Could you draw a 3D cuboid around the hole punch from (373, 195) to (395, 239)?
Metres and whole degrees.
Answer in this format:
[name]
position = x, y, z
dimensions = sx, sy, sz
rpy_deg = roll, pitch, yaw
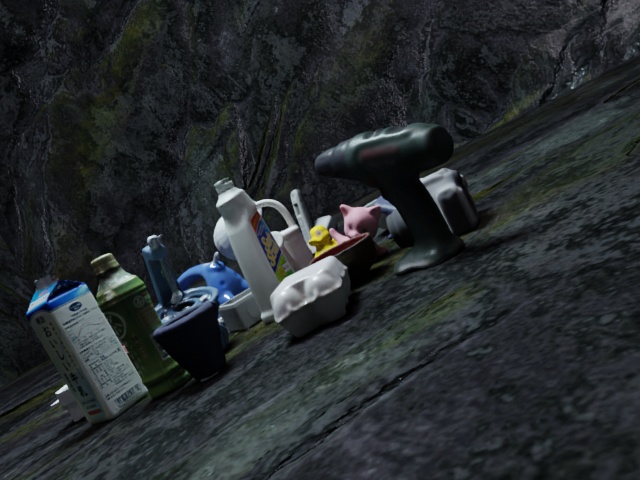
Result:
[hole punch]
position = 0.177, -0.065, 1.134
dimensions = 0.109, 0.091, 0.101
rpy_deg = -32, 7, -37

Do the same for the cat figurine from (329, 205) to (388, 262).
[cat figurine]
position = 0.065, -0.012, 1.042
dimensions = 0.067, 0.118, 0.127
rpy_deg = -32, 7, -40

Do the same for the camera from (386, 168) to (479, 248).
[camera]
position = 0.179, -0.052, 0.939
dimensions = 0.136, 0.101, 0.143
rpy_deg = -26, 6, 19

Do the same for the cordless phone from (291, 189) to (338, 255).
[cordless phone]
position = -0.023, -0.052, 1.521
dimensions = 0.094, 0.185, 0.147
rpy_deg = -30, 6, -24

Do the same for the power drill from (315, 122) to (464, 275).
[power drill]
position = 0.106, -0.062, 0.810
dimensions = 0.076, 0.208, 0.229
rpy_deg = -32, 7, -41

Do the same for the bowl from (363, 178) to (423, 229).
[bowl]
position = 0.176, -0.070, 1.288
dimensions = 0.167, 0.075, 0.167
rpy_deg = -27, 5, 3

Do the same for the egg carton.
[egg carton]
position = -0.009, 0.077, 0.806
dimensions = 0.107, 0.069, 0.150
rpy_deg = -27, 5, 9

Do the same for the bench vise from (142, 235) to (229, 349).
[bench vise]
position = -0.260, 0.106, 0.974
dimensions = 0.206, 0.220, 0.122
rpy_deg = -23, 7, 40

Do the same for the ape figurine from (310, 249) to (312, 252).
[ape figurine]
position = -0.065, 0.031, 1.436
dimensions = 0.077, 0.092, 0.076
rpy_deg = -27, 5, 8

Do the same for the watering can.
[watering can]
position = -0.078, 0.009, 1.148
dimensions = 0.101, 0.194, 0.172
rpy_deg = -30, 6, -21

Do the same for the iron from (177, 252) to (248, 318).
[iron]
position = -0.273, 0.127, 1.282
dimensions = 0.257, 0.141, 0.119
rpy_deg = -24, 6, 32

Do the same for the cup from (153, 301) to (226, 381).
[cup]
position = -0.170, 0.145, 0.825
dimensions = 0.091, 0.095, 0.118
rpy_deg = -25, 6, 29

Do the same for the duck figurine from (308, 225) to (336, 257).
[duck figurine]
position = 0.012, 0.005, 1.328
dimensions = 0.077, 0.086, 0.105
rpy_deg = -23, 7, 40

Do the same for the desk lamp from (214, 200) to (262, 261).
[desk lamp]
position = -0.150, 0.015, 1.354
dimensions = 0.118, 0.213, 0.202
rpy_deg = -30, 6, -29
